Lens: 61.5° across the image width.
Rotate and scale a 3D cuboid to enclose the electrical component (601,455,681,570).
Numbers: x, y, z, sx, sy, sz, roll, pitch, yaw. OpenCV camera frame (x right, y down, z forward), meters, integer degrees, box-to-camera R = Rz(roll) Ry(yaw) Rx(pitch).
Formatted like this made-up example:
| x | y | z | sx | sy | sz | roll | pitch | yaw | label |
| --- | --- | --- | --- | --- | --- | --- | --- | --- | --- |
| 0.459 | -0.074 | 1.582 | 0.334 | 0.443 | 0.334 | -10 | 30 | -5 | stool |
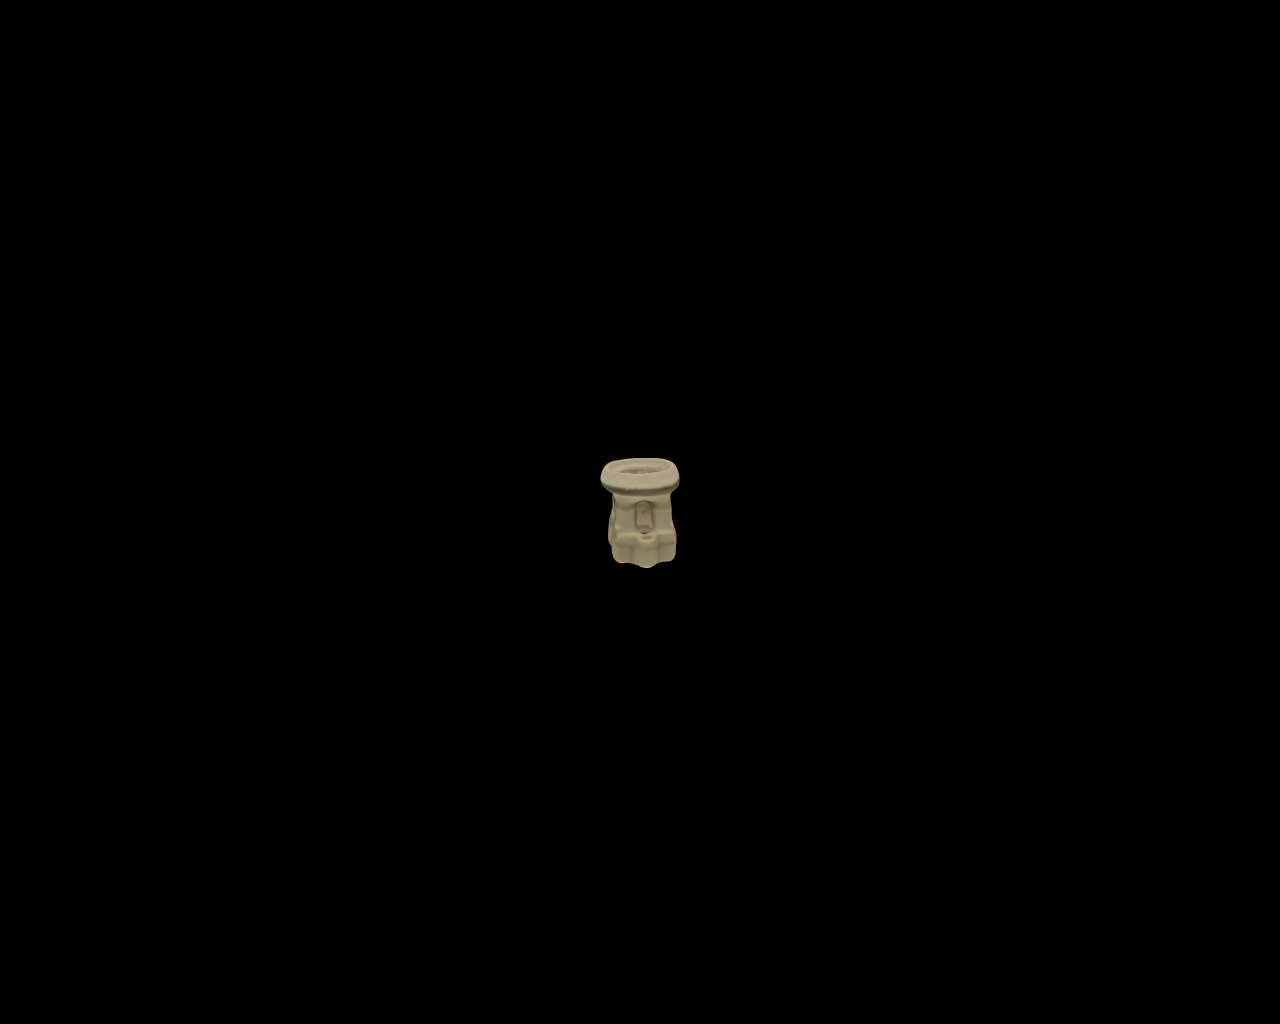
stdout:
| x | y | z | sx | sy | sz | roll | pitch | yaw | label |
| --- | --- | --- | --- | --- | --- | --- | --- | --- | --- |
| 0.001 | -0.003 | 0.650 | 0.048 | 0.055 | 0.066 | -2 | 18 | -7 | electrical component |
